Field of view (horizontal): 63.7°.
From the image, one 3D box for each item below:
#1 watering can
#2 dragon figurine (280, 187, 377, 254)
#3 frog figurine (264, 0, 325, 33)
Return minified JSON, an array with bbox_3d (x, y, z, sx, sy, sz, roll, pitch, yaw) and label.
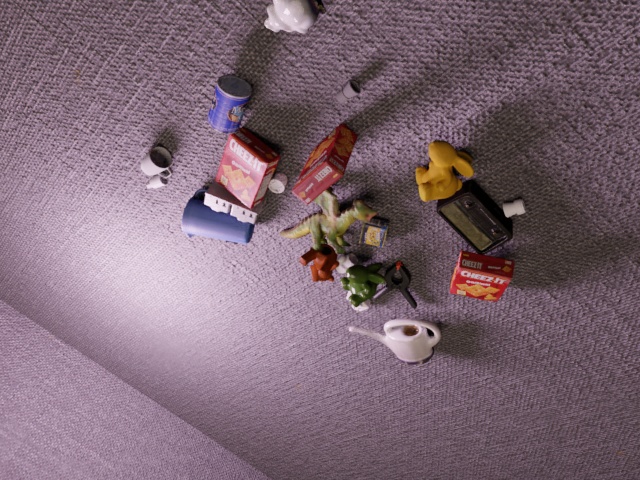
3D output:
[{"bbox_3d":[0.303,0.386,1.996,0.346,0.106,0.220,-8,126,24],"label":"watering can"},{"bbox_3d":[0.005,-0.086,1.716,0.411,0.124,0.239,10,113,35],"label":"dragon figurine"},{"bbox_3d":[-0.080,-0.582,1.300,0.158,0.126,0.135,-22,139,20],"label":"frog figurine"}]
